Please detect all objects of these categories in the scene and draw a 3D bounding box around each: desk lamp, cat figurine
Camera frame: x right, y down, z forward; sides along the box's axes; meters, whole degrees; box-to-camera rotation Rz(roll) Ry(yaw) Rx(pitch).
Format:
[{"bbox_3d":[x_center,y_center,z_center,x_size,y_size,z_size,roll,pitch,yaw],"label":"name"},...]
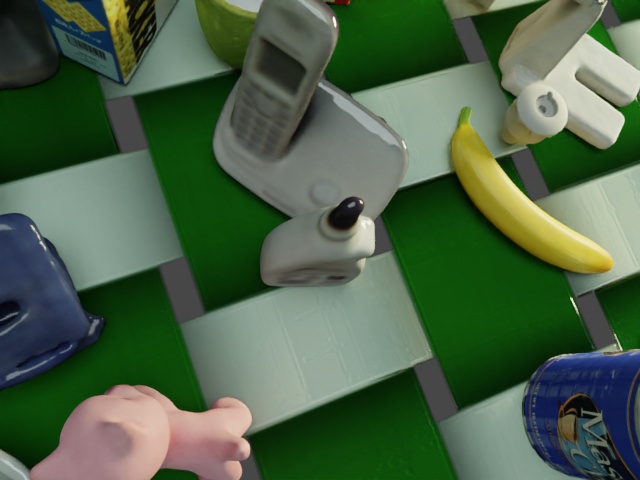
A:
[{"bbox_3d":[0.234,-0.204,0.468,0.203,0.213,0.118,32,72,-3],"label":"desk lamp"},{"bbox_3d":[-0.106,0.129,0.366,0.128,0.117,0.067,8,75,-10],"label":"cat figurine"}]

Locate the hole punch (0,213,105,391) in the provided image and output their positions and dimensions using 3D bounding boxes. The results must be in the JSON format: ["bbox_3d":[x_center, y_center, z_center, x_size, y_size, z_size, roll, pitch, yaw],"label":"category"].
[{"bbox_3d":[-0.214,0.047,0.377,0.109,0.091,0.101,-27,83,-17],"label":"hole punch"}]

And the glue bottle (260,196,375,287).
[{"bbox_3d":[0.004,0.001,0.391,0.078,0.173,0.037,2,76,-11],"label":"glue bottle"}]

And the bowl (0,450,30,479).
[{"bbox_3d":[-0.233,0.200,0.344,0.167,0.074,0.167,3,76,-11],"label":"bowl"}]

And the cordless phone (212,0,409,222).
[{"bbox_3d":[0.001,-0.083,0.405,0.147,0.185,0.094,31,72,-3],"label":"cordless phone"}]

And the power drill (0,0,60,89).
[{"bbox_3d":[-0.235,-0.189,0.368,0.076,0.208,0.229,-14,80,-14],"label":"power drill"}]
